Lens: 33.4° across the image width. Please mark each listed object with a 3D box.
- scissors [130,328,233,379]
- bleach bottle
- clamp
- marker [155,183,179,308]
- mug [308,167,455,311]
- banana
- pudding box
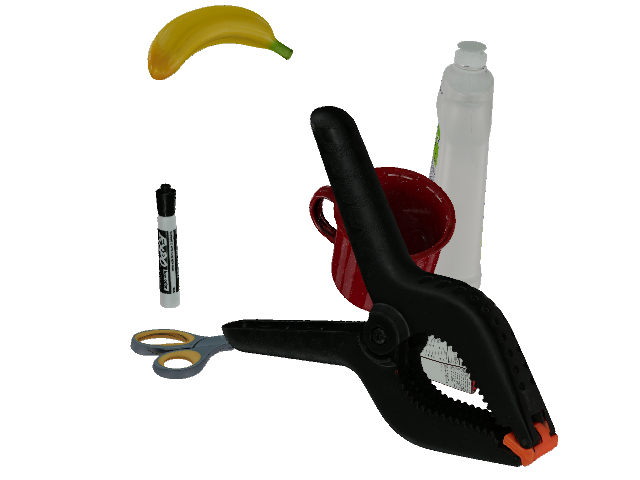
[{"bbox_3d":[-0.108,0.124,1.186,0.201,0.016,0.096,3,26,-16],"label":"scissors"},{"bbox_3d":[0.140,-0.075,1.084,0.068,0.251,0.102,2,31,-1],"label":"bleach bottle"},{"bbox_3d":[0.040,0.036,0.567,0.210,0.165,0.036,33,30,30],"label":"clamp"},{"bbox_3d":[-0.143,0.005,1.001,0.020,0.121,0.020,1,22,0],"label":"marker"},{"bbox_3d":[0.042,-0.002,0.835,0.117,0.093,0.081,27,-37,14],"label":"mug"},{"bbox_3d":[-0.105,-0.196,1.031,0.070,0.037,0.197,44,38,20],"label":"banana"},{"bbox_3d":[0.127,0.114,1.195,0.114,0.090,0.039,16,45,29],"label":"pudding box"}]
